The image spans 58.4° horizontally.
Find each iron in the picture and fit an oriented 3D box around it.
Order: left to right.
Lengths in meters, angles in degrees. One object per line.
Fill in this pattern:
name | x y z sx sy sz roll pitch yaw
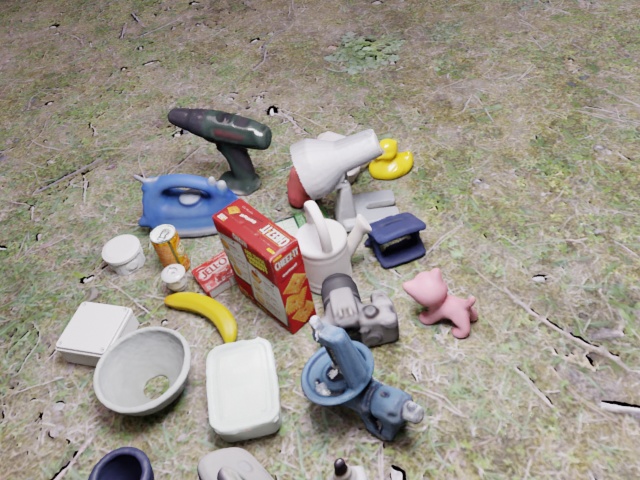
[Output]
iron | -0.274 -0.093 1.247 0.258 0.142 0.118 -2 47 8

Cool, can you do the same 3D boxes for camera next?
camera | 0.058 0.117 1.023 0.143 0.101 0.136 -12 47 -2

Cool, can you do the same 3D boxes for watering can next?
watering can | 0.009 0.002 1.074 0.173 0.194 0.100 -36 51 -22

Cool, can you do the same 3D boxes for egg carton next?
egg carton | 0.039 -0.194 1.338 0.150 0.069 0.107 22 55 27

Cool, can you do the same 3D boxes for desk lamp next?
desk lamp | 0.054 -0.125 1.172 0.203 0.214 0.118 -10 46 0

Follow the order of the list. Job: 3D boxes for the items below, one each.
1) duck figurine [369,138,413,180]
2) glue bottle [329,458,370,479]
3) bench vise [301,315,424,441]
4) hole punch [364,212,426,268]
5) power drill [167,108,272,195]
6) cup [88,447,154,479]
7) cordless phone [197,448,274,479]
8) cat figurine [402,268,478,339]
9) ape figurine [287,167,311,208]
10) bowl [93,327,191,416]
duck figurine | 0.161 -0.192 1.305 0.104 0.086 0.077 -12 47 -2
glue bottle | 0.036 0.334 0.775 0.078 0.173 0.037 -17 47 -6
bench vise | 0.060 0.197 0.867 0.207 0.220 0.121 6 49 16
hole punch | 0.147 -0.014 1.137 0.109 0.091 0.101 -20 47 -9
power drill | -0.213 -0.202 1.293 0.229 0.209 0.075 4 48 14
cup | -0.294 0.374 0.848 0.118 0.095 0.091 -21 47 -10
cordless phone | -0.117 0.333 0.793 0.094 0.185 0.147 -38 52 -24
cat figurine | 0.212 0.100 1.001 0.127 0.118 0.067 17 53 24
ape figurine | -0.044 -0.123 1.270 0.077 0.092 0.076 31 59 32
bowl | -0.296 0.237 0.989 0.167 0.075 0.167 -5 47 5
